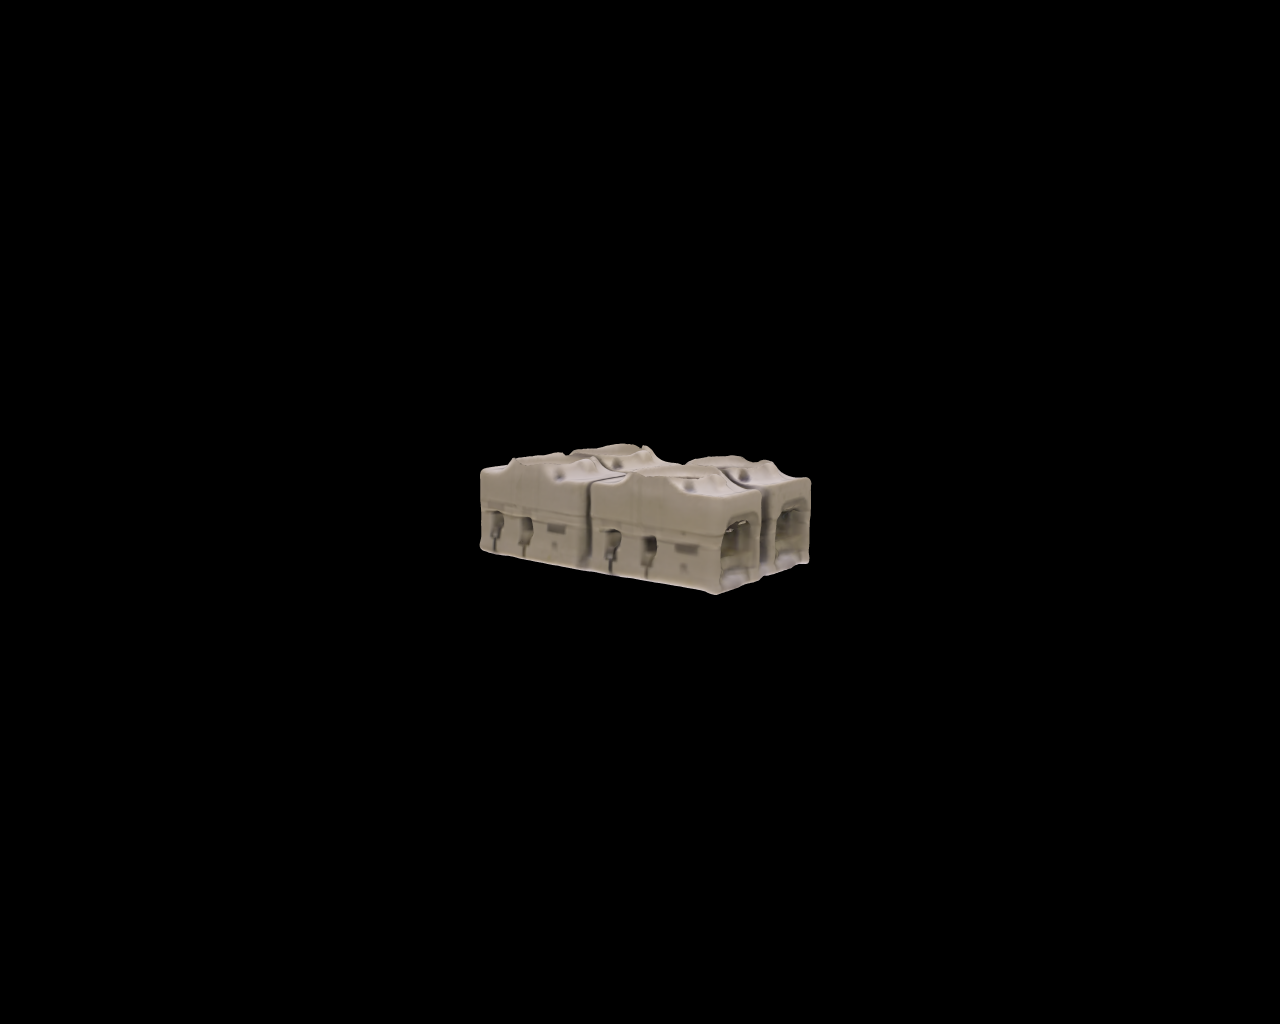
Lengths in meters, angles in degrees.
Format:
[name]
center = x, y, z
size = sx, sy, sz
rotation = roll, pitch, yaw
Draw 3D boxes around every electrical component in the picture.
[electrical component]
center = 0.001, -0.003, 0.650
size = 0.186, 0.060, 0.105
rotation = 8, 13, 39
